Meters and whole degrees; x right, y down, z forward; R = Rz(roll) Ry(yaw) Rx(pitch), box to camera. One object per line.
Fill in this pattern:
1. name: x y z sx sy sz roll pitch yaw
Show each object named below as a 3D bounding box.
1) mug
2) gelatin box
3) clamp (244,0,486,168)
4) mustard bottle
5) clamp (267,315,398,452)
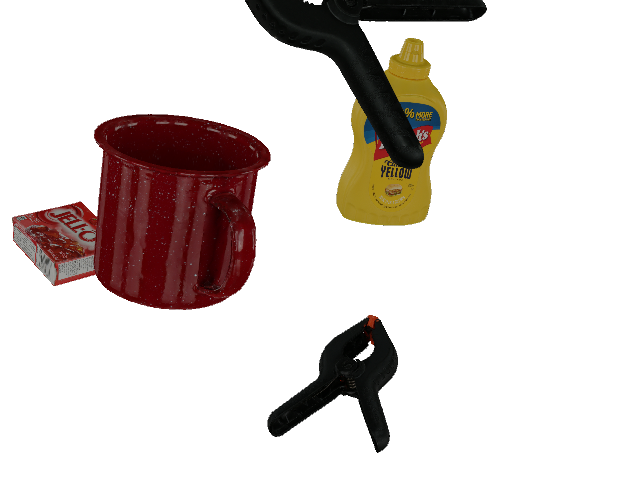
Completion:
1. mug: -0.071 -0.010 0.568 0.093 0.081 0.117 -9 29 -39
2. gelatin box: -0.236 0.001 0.998 0.073 0.030 0.089 -16 40 -36
3. clamp: 0.016 -0.154 0.767 0.209 0.164 0.036 25 -28 -16
4. mustard bottle: 0.077 -0.110 1.080 0.096 0.192 0.058 3 27 -13
5. clamp: 0.037 0.141 1.044 0.120 0.039 0.171 16 46 25
